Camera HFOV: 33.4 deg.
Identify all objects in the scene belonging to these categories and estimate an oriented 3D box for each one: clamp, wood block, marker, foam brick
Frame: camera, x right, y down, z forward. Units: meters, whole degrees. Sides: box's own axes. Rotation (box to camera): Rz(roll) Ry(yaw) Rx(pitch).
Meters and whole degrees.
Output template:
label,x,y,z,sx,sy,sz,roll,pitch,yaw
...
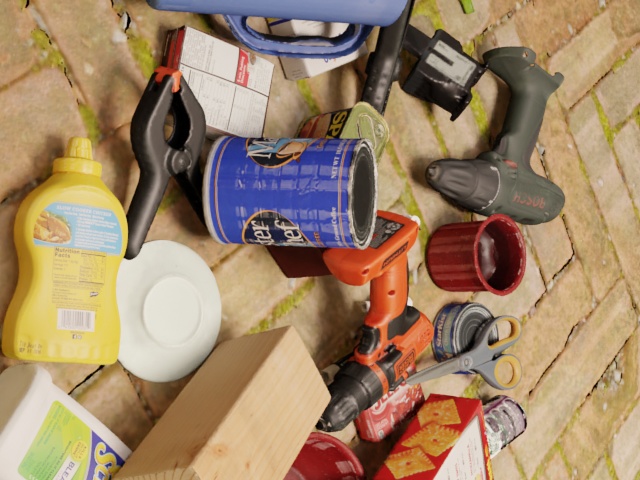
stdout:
label,x,y,z,sx,sy,sz,roll,pitch,yaw
clamp,-0.142,-0.065,0.958,0.120,0.039,0.171,-35,126,-46
clamp,0.071,-0.193,1.144,0.164,0.036,0.210,-63,168,-68
wood block,-0.079,0.174,0.945,0.090,0.091,0.205,63,32,-19
marker,0.048,0.123,1.151,0.120,0.020,0.020,-28,105,-39
foam brick,-0.007,0.001,1.072,0.053,0.078,0.051,-48,116,-33

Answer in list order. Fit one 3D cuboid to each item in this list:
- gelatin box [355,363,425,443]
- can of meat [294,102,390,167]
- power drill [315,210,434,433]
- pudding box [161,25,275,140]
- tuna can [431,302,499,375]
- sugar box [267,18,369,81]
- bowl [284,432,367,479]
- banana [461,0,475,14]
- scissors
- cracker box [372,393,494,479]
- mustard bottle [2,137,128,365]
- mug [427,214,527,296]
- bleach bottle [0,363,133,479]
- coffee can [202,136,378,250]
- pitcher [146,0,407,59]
label,x,y,z,sx,sy,sz,roll,pitch,yaw
gelatin box,0.072,0.168,1.161,0.089,0.030,0.073,-26,104,-40
can of meat,0.012,-0.085,1.092,0.057,0.084,0.102,39,63,-33
power drill,0.047,0.079,1.058,0.184,0.057,0.188,-41,139,-40
pudding box,-0.101,-0.145,1.026,0.113,0.039,0.090,16,79,-37
tuna can,0.172,0.115,1.251,0.085,0.034,0.086,4,84,-41
sugar box,-0.018,-0.262,1.105,0.093,0.048,0.176,-28,108,-38
bowl,-0.025,0.269,1.050,0.161,0.055,0.162,4,84,-41
banana,0.120,-0.307,1.236,0.197,0.037,0.069,-3,89,-42
scissors,0.173,0.153,1.214,0.201,0.016,0.096,-31,107,-39
cracker box,0.113,0.289,1.118,0.213,0.072,0.164,-44,129,-48
mustard bottle,-0.211,0.008,0.903,0.096,0.058,0.191,8,81,-35
mug,0.187,0.019,1.240,0.117,0.082,0.093,-3,89,-42
bleach bottle,-0.185,0.213,0.910,0.250,0.068,0.102,45,58,-33
coffee can,-0.025,-0.044,0.988,0.102,0.140,0.103,3,90,-74
pitcher,-0.044,-0.258,0.996,0.242,0.145,0.149,-4,84,-19
